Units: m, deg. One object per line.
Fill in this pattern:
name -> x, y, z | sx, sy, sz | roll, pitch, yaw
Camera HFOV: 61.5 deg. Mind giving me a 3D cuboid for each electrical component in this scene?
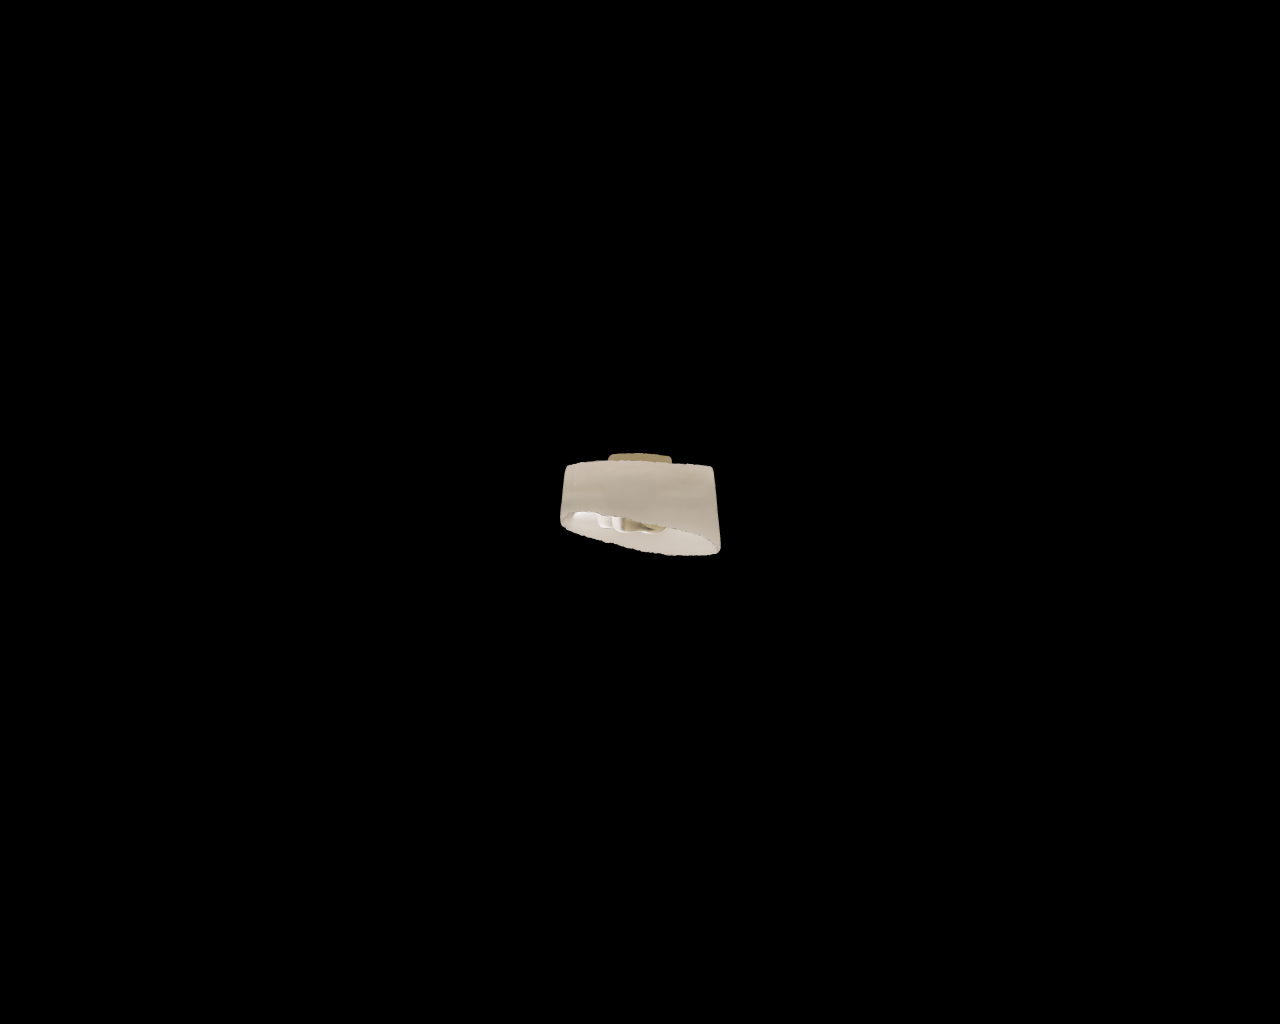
electrical component -> 0.001, -0.003, 0.650 | 0.099, 0.064, 0.099 | 0, -3, 0
